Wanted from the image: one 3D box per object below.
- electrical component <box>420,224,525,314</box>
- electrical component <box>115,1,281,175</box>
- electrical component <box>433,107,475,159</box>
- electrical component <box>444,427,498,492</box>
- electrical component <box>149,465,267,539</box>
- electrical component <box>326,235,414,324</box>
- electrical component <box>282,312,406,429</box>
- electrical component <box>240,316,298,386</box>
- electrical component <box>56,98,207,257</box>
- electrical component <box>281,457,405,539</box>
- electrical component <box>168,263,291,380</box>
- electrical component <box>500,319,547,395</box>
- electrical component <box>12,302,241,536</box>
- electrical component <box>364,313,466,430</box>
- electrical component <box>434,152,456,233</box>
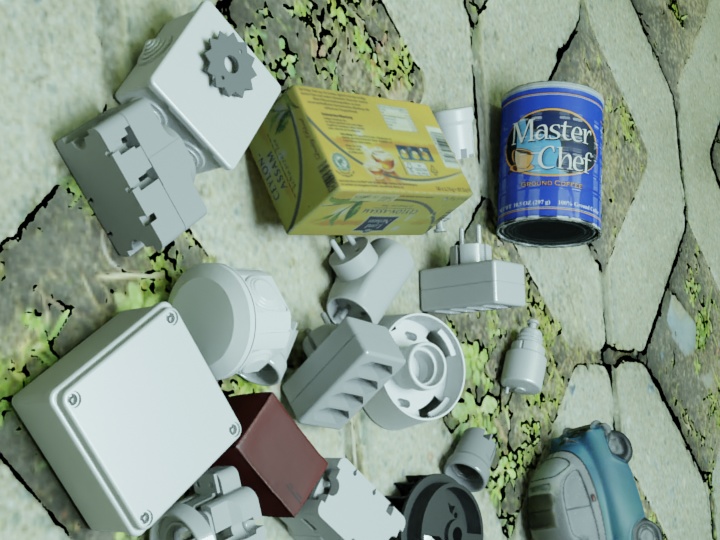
[{"bbox_3d":[0.100,-0.003,0.961,0.047,0.083,0.075,8,77,-47],"label":"electrical component"},{"bbox_3d":[-0.115,-0.127,0.769,0.099,0.048,0.099,48,51,-31],"label":"electrical component"},{"bbox_3d":[0.088,-0.127,1.004,0.040,0.040,0.046,-18,103,-48],"label":"electrical component"},{"bbox_3d":[0.101,0.170,0.968,0.040,0.040,0.046,58,40,-24],"label":"electrical component"},{"bbox_3d":[-0.103,0.178,0.723,0.057,0.058,0.078,-16,95,-51],"label":"electrical component"},{"bbox_3d":[0.000,0.000,0.879,0.079,0.044,0.077,57,47,-25],"label":"electrical component"},{"bbox_3d":[-0.020,0.066,0.830,0.047,0.083,0.075,18,32,-45],"label":"electrical component"},{"bbox_3d":[-0.069,0.056,0.797,0.040,0.040,0.046,50,45,-31],"label":"electrical component"},{"bbox_3d":[-0.149,-0.063,0.719,0.056,0.050,0.089,-45,116,-42],"label":"electrical component"},{"bbox_3d":[-0.018,0.186,0.818,0.089,0.056,0.050,50,50,-31],"label":"electrical component"},{"bbox_3d":[-0.092,0.035,0.745,0.051,0.080,0.080,2,82,-53],"label":"electrical component"},{"bbox_3d":[0.162,0.085,1.049,0.040,0.040,0.078,37,57,-38],"label":"electrical component"},{"bbox_3d":[-0.146,0.094,0.690,0.109,0.056,0.108,-44,116,-43],"label":"electrical component"},{"bbox_3d":[0.040,0.085,0.912,0.099,0.064,0.099,9,75,-33],"label":"electrical component"},{"bbox_3d":[0.069,-0.073,0.972,0.040,0.040,0.078,0,83,-48],"label":"electrical component"}]
